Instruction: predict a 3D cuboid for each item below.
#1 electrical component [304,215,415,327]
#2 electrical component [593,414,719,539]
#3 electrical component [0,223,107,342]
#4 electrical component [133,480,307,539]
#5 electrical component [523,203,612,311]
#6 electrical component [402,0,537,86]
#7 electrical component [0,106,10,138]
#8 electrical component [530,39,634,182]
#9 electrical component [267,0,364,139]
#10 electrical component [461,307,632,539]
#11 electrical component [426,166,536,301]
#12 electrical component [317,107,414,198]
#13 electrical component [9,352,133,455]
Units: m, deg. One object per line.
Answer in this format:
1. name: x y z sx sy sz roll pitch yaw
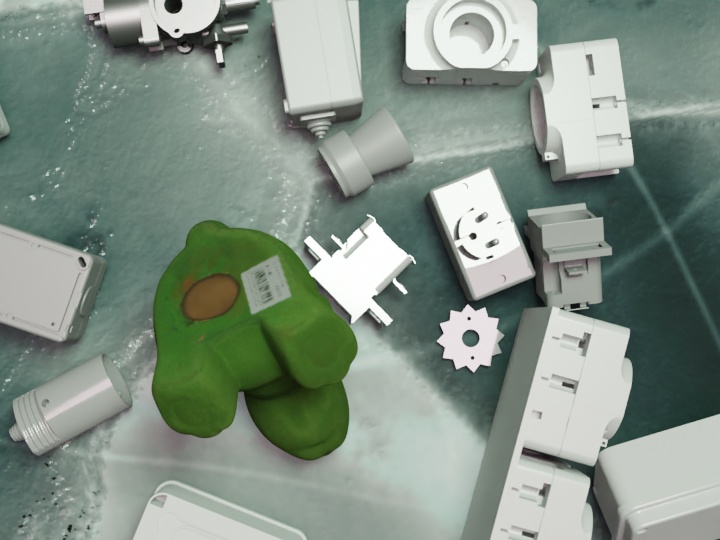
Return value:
1. electrical component: 0.000 0.000 0.753 0.064 0.042 0.081 -45 90 -7
2. electrical component: 0.221 0.147 0.725 0.113 0.078 0.057 -16 55 -2
3. electrical component: -0.230 0.006 0.737 0.096 0.061 0.061 19 87 -1
4. electrical component: -0.099 0.199 0.733 0.113 0.057 0.078 22 87 0
5. electrical component: 0.143 -0.009 0.741 0.042 0.081 0.063 -8 106 -1
6. electrical component: 0.076 -0.160 0.754 0.089 0.055 0.050 0 87 -1
7. electrical component: -0.286 -0.116 0.741 0.062 0.061 0.096 -23 88 -2
8. electrical component: 0.153 -0.111 0.757 0.056 0.050 0.089 -7 88 -2
9. electrical component: -0.026 -0.140 0.748 0.061 0.061 0.096 -9 88 -2
10. electrical component: 0.123 0.123 0.718 0.060 0.105 0.186 16 87 -1
11. electrical component: 0.085 -0.025 0.739 0.047 0.075 0.083 -22 88 -2
12. electrical component: 0.004 -0.082 0.755 0.055 0.045 0.045 -30 89 -2
13. electrical component: -0.204 0.095 0.742 0.081 0.043 0.043 -28 88 -2
